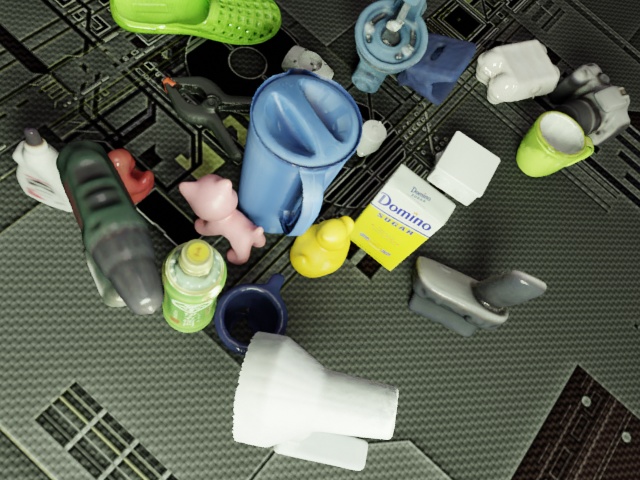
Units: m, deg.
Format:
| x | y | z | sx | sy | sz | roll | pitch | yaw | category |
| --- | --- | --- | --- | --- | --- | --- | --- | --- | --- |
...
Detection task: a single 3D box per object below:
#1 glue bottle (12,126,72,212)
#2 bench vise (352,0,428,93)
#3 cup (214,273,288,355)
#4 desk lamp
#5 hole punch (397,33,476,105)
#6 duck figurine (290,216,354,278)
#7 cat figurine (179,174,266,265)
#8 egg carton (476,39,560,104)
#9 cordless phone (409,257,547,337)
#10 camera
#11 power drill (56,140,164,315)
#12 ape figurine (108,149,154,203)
| x | y | z | sx | sy | sz | roll | pitch | yaw | category |
| --- | --- | --- | --- | --- | --- | --- | --- | --- | --- |
| -0.343 | -0.092 | 0.711 | 0.078 | 0.173 | 0.037 | 19 | 65 | -7 | glue bottle |
| 0.126 | -0.372 | 0.928 | 0.121 | 0.219 | 0.207 | 14 | 66 | -10 | bench vise |
| -0.088 | 0.101 | 0.749 | 0.091 | 0.095 | 0.118 | 33 | 64 | -1 | cup |
| -0.007 | 0.194 | 0.669 | 0.203 | 0.213 | 0.118 | 16 | 66 | -9 | desk lamp |
| 0.202 | -0.308 | 0.995 | 0.101 | 0.091 | 0.109 | 34 | 64 | 0 | hole punch |
| 0.008 | 0.003 | 0.820 | 0.105 | 0.086 | 0.077 | -37 | 82 | -25 | duck figurine |
| -0.129 | -0.038 | 0.780 | 0.128 | 0.117 | 0.067 | 38 | 64 | 2 | cat figurine |
| 0.363 | -0.307 | 1.052 | 0.150 | 0.069 | 0.107 | -18 | 74 | -21 | egg carton |
| 0.215 | 0.059 | 0.800 | 0.147 | 0.185 | 0.094 | 22 | 65 | -6 | cordless phone |
| 0.477 | -0.243 | 1.041 | 0.137 | 0.100 | 0.143 | -21 | 76 | -22 | camera |
| -0.241 | 0.006 | 0.681 | 0.076 | 0.208 | 0.229 | -24 | 77 | -22 | power drill |
| -0.269 | -0.090 | 0.776 | 0.078 | 0.092 | 0.076 | 35 | 64 | 0 | ape figurine |
